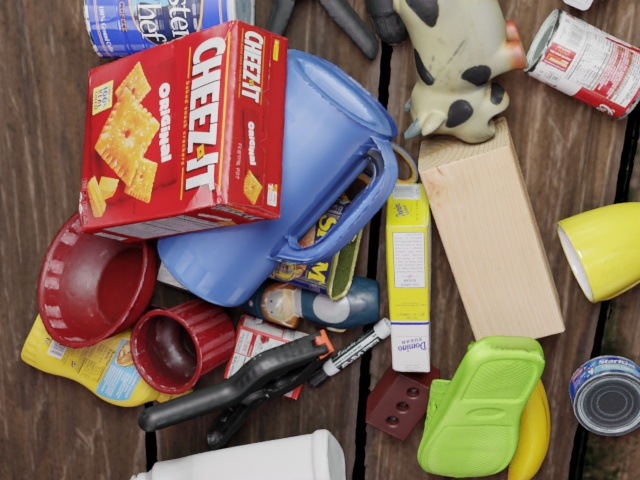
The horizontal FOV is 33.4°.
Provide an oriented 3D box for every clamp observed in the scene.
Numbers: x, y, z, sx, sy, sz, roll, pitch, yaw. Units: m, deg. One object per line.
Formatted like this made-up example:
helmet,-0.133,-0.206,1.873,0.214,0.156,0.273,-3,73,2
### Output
clamp,-0.004,-0.239,1.012,0.120,0.039,0.171,-2,119,-2
clamp,-0.082,0.159,1.135,0.210,0.164,0.036,-36,63,16

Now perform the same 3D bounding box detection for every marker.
marker,0.032,0.128,1.190,0.121,0.020,0.020,-39,105,21

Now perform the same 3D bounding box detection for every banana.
banana,0.223,0.193,1.189,0.070,0.037,0.198,-3,115,36

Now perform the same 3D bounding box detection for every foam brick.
foam brick,0.092,0.172,1.184,0.053,0.051,0.078,28,115,-7

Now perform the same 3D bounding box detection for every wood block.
wood block,0.172,-0.004,1.071,0.091,0.090,0.206,-16,111,14

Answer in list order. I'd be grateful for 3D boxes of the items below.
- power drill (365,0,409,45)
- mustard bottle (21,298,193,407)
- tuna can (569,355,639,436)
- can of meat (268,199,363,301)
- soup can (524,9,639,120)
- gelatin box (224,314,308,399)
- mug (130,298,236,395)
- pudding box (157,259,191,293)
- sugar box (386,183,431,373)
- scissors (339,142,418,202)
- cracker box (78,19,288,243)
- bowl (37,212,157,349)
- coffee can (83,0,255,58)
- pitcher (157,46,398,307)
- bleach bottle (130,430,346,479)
power drill,0.116,-0.279,0.966,0.188,0.057,0.184,-11,120,11
mustard bottle,-0.232,0.135,1.203,0.191,0.058,0.096,28,109,-6
tuna can,0.317,0.171,1.165,0.086,0.033,0.086,3,115,6
can of meat,-0.007,0.001,1.097,0.084,0.057,0.102,16,103,21
soup can,0.251,-0.165,0.998,0.102,0.068,0.069,25,115,-5
gelatin box,-0.056,0.131,1.196,0.089,0.030,0.073,17,117,-1
mug,-0.154,0.105,1.160,0.117,0.081,0.093,29,114,20
pudding box,-0.119,0.005,1.140,0.090,0.039,0.114,20,115,0
sugar box,0.091,0.039,1.090,0.048,0.093,0.176,1,120,6
scissors,0.004,-0.095,1.089,0.201,0.016,0.096,27,115,-6
cracker box,-0.129,-0.092,0.964,0.214,0.071,0.164,-8,76,43
bowl,-0.225,0.041,1.131,0.162,0.162,0.055,-37,145,21
coffee can,-0.138,-0.222,1.000,0.140,0.102,0.103,1,115,7
pitcher,-0.042,-0.047,1.007,0.145,0.149,0.243,33,111,-16
bleach bottle,-0.102,0.272,1.235,0.251,0.068,0.102,-8,152,12
